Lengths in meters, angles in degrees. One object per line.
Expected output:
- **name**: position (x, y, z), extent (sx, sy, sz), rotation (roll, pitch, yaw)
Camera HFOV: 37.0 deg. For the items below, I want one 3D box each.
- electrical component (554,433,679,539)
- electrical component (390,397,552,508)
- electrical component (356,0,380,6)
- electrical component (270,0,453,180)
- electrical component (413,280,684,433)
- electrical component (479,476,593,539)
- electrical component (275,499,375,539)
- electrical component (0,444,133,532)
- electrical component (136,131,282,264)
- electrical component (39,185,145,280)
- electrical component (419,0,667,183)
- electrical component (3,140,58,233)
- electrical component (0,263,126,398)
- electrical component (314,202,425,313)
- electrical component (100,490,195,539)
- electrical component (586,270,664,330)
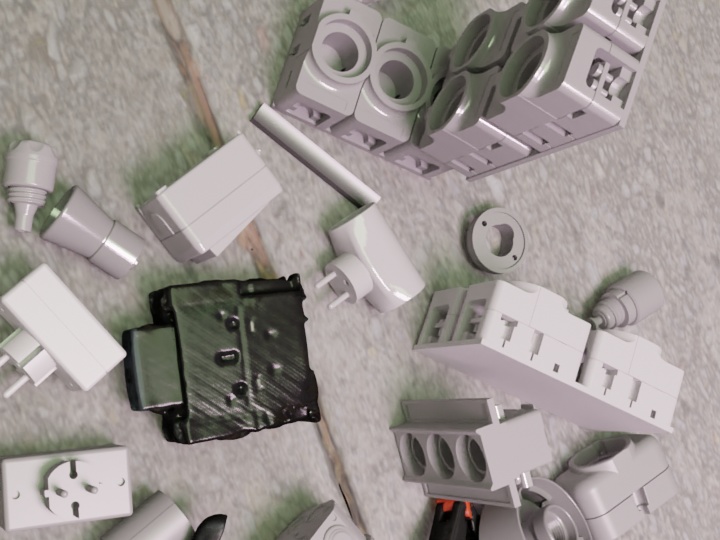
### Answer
- **electrical component**: position (0.214, 0.179, 0.908), extent (0.095, 0.054, 0.059), rotation (-28, 96, -26)
- **electrical component**: position (0.084, 0.132, 0.815), extent (0.063, 0.121, 0.078), rotation (-15, 90, -29)
- **electrical component**: position (0.015, -0.252, 0.862), extent (0.096, 0.062, 0.061), rotation (-31, 97, -25)
- **electrical component**: position (0.019, -0.145, 0.851), extent (0.150, 0.062, 0.089), rotation (22, 75, -21)
- **electrical component**: position (0.153, 0.069, 0.864), extent (0.186, 0.105, 0.060), rotation (26, 74, -21)
- **electrical component**: position (0.138, 0.217, 0.854), extent (0.099, 0.064, 0.099), rotation (29, 42, -29)
- **electrical component**: position (-0.030, 0.209, 0.775), extent (0.080, 0.080, 0.051), rotation (-43, 97, -23)
- **electrical component**: position (-0.192, 0.143, 0.708), extent (0.083, 0.076, 0.047), rotation (-2, 85, -26)
- **electrical component**: position (-0.102, -0.053, 0.782), extent (0.096, 0.062, 0.061), rotation (-41, 101, -24)
- **electrical component**: position (-0.184, -0.023, 0.752), extent (0.065, 0.044, 0.044), rotation (36, 70, -22)
- **electrical component**: position (0.119, -0.138, 0.757), extent (0.060, 0.186, 0.105), rotation (28, 73, -20)
- **electrical component**: position (-0.228, -0.057, 0.738), extent (0.035, 0.035, 0.061), rotation (9, 82, -24)
- **electrical component**: position (-0.217, 0.052, 0.723), extent (0.076, 0.047, 0.083), rotation (-45, 103, -23)
- **electrical component**: position (0.000, 0.000, 0.835), extent (0.079, 0.043, 0.077), rotation (-36, 99, -24)
- **electrical component**: position (-0.157, 0.194, 0.736), extent (0.081, 0.043, 0.043), rotation (-38, 100, -24)
- **electrical component**: position (0.230, 0.031, 0.942), extent (0.078, 0.040, 0.040), rotation (-28, 96, -26)
